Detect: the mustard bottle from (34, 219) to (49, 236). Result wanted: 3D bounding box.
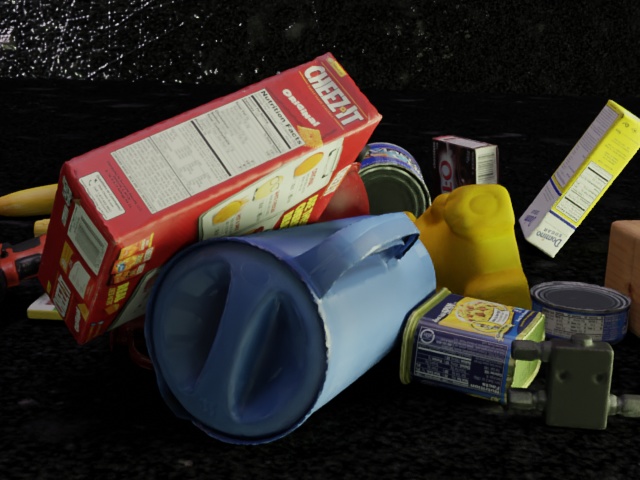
[{"bbox_3d":[-0.195,-0.009,1.094,0.191,0.058,0.096,1,27,-5],"label":"mustard bottle"}]

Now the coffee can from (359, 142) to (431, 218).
[{"bbox_3d":[0.071,-0.051,1.225,0.103,0.103,0.140,3,14,1],"label":"coffee can"}]

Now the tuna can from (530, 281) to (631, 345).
[{"bbox_3d":[0.224,0.064,0.927,0.086,0.034,0.086,2,14,-1],"label":"tuna can"}]

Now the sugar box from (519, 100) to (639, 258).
[{"bbox_3d":[0.296,-0.070,1.203,0.048,0.176,0.093,32,16,-3],"label":"sugar box"}]

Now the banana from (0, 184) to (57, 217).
[{"bbox_3d":[-0.309,-0.053,1.315,0.070,0.037,0.197,-9,4,32],"label":"banana"}]

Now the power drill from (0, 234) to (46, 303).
[{"bbox_3d":[-0.226,0.016,0.909,0.187,0.057,0.185,-14,15,-13],"label":"power drill"}]

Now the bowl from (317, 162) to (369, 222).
[{"bbox_3d":[-0.007,0.001,0.991,0.055,0.162,0.161,49,25,7],"label":"bowl"}]

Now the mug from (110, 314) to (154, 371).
[{"bbox_3d":[-0.119,0.052,0.827,0.081,0.093,0.117,5,43,-11],"label":"mug"}]

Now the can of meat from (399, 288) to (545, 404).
[{"bbox_3d":[0.117,0.079,0.799,0.084,0.057,0.102,11,16,23],"label":"can of meat"}]

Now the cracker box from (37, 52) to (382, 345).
[{"bbox_3d":[-0.081,-0.029,0.738,0.213,0.072,0.164,-28,-15,-30],"label":"cracker box"}]

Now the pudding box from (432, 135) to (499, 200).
[{"bbox_3d":[0.173,-0.064,1.275,0.039,0.113,0.090,-9,17,-28],"label":"pudding box"}]

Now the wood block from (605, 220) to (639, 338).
[{"bbox_3d":[0.321,0.049,0.885,0.090,0.091,0.206,0,14,-10],"label":"wood block"}]

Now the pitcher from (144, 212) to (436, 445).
[{"bbox_3d":[0.002,0.042,0.762,0.149,0.145,0.242,6,11,25],"label":"pitcher"}]

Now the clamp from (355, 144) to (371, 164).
[{"bbox_3d":[0.004,-0.041,1.117,0.210,0.164,0.036,9,50,37],"label":"clamp"}]
